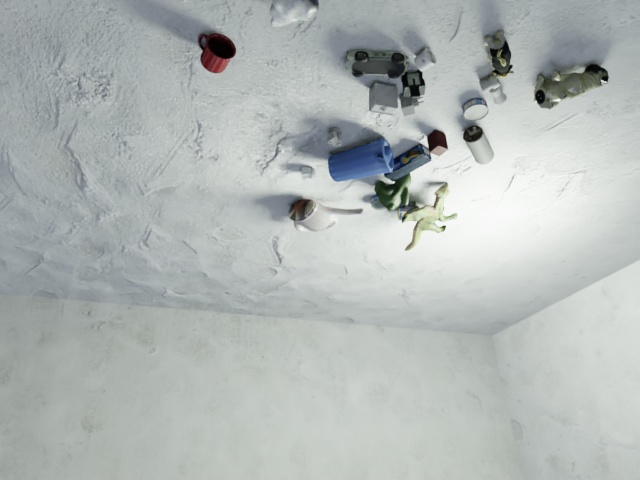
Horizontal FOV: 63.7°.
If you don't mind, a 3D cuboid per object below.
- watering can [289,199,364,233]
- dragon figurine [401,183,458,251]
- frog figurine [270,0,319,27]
[{"bbox_3d":[0.007,-0.117,2.333,0.344,0.106,0.222,-22,-35,33],"label":"watering can"},{"bbox_3d":[0.459,-0.096,2.331,0.241,0.125,0.404,18,-56,-39],"label":"dragon figurine"},{"bbox_3d":[-0.082,-0.628,1.387,0.157,0.124,0.137,-38,-25,30],"label":"frog figurine"}]
